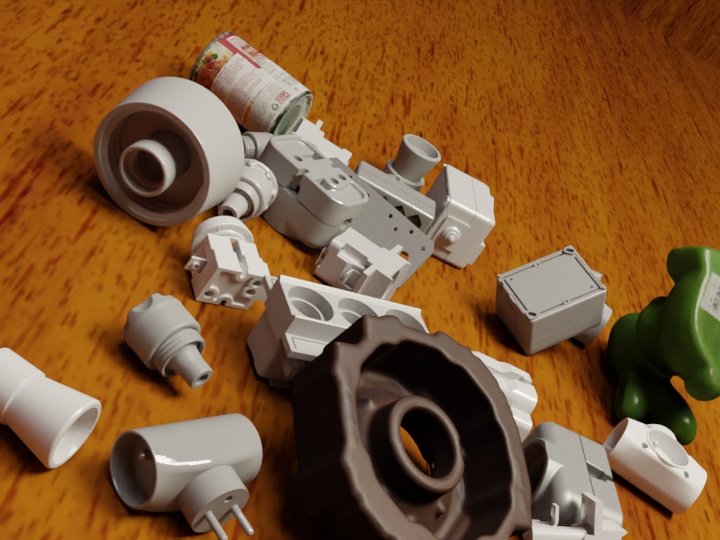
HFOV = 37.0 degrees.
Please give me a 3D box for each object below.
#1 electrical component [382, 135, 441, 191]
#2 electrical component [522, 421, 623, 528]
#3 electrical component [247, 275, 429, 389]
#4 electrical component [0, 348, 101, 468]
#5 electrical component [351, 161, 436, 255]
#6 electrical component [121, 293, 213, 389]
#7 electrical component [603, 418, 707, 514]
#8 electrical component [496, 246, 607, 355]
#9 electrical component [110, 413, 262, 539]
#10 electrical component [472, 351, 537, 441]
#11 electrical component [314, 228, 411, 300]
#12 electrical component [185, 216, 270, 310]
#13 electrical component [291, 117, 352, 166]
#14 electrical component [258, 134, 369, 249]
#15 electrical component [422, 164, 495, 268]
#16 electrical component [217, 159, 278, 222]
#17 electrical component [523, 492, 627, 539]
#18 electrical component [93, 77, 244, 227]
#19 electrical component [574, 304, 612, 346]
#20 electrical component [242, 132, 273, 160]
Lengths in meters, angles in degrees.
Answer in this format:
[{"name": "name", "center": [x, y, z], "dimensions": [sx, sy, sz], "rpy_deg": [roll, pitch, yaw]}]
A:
[{"name": "electrical component", "center": [0.050, -0.104, 1.102], "dimensions": [0.045, 0.055, 0.045], "rpy_deg": [25, 28, -15]}, {"name": "electrical component", "center": [0.144, 0.159, 0.778], "dimensions": [0.059, 0.053, 0.095], "rpy_deg": [26, 28, -14]}, {"name": "electrical component", "center": [-0.014, 0.053, 0.772], "dimensions": [0.121, 0.063, 0.078], "rpy_deg": [15, 33, -31]}, {"name": "electrical component", "center": [-0.181, 0.073, 0.589], "dimensions": [0.065, 0.044, 0.044], "rpy_deg": [33, 27, 9]}, {"name": "electrical component", "center": [0.026, -0.067, 1.025], "dimensions": [0.083, 0.047, 0.075], "rpy_deg": [29, 28, -9]}, {"name": "electrical component", "center": [-0.120, 0.048, 0.689], "dimensions": [0.062, 0.043, 0.043], "rpy_deg": [46, 30, 21]}, {"name": "electrical component", "center": [0.247, 0.155, 0.903], "dimensions": [0.077, 0.044, 0.079], "rpy_deg": [35, 28, 3]}, {"name": "electrical component", "center": [0.179, 0.028, 0.985], "dimensions": [0.096, 0.061, 0.061], "rpy_deg": [-21, 50, -13]}, {"name": "electrical component", "center": [-0.088, 0.120, 0.606], "dimensions": [0.077, 0.043, 0.079], "rpy_deg": [-2, 43, -48]}, {"name": "electrical component", "center": [0.094, 0.096, 0.822], "dimensions": [0.057, 0.058, 0.078], "rpy_deg": [26, 20, -15]}, {"name": "electrical component", "center": [0.000, 0.000, 0.896], "dimensions": [0.064, 0.042, 0.081], "rpy_deg": [34, 27, 9]}, {"name": "electrical component", "center": [-0.100, -0.006, 0.798], "dimensions": [0.066, 0.048, 0.055], "rpy_deg": [13, 41, -35]}, {"name": "electrical component", "center": [-0.044, -0.105, 1.020], "dimensions": [0.064, 0.042, 0.081], "rpy_deg": [32, 28, -7]}, {"name": "electrical component", "center": [-0.048, -0.065, 0.930], "dimensions": [0.095, 0.059, 0.054], "rpy_deg": [43, 29, 18]}, {"name": "electrical component", "center": [0.095, -0.048, 1.051], "dimensions": [0.061, 0.061, 0.096], "rpy_deg": [26, 28, -14]}, {"name": "electrical component", "center": [-0.098, -0.060, 0.887], "dimensions": [0.048, 0.048, 0.062], "rpy_deg": [31, 34, -4]}, {"name": "electrical component", "center": [0.138, 0.188, 0.704], "dimensions": [0.064, 0.081, 0.042], "rpy_deg": [3, -4, 0]}, {"name": "electrical component", "center": [-0.149, -0.084, 0.810], "dimensions": [0.108, 0.108, 0.060], "rpy_deg": [35, 33, 2]}, {"name": "electrical component", "center": [0.207, 0.029, 1.067], "dimensions": [0.077, 0.043, 0.079], "rpy_deg": [35, 27, 3]}, {"name": "electrical component", "center": [-0.102, -0.108, 0.971], "dimensions": [0.061, 0.035, 0.035], "rpy_deg": [-2, 44, -45]}]
